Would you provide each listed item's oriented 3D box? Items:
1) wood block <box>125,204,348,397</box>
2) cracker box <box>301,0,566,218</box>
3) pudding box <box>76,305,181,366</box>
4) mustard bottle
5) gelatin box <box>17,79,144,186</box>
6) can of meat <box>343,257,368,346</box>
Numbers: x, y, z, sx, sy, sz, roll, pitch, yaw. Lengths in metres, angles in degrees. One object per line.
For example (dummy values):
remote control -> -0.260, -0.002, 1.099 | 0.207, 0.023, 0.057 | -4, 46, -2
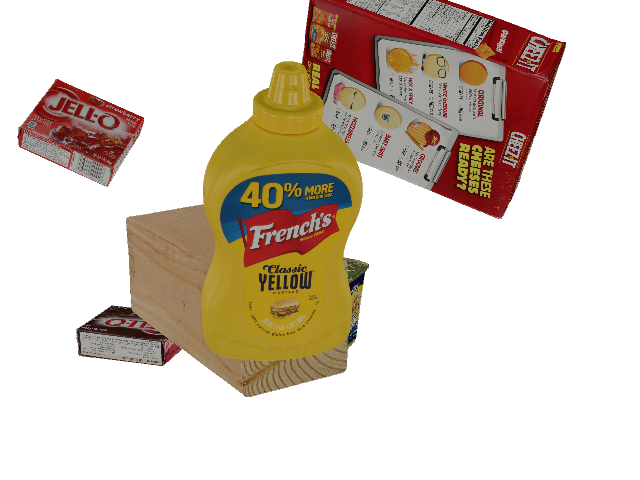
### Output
wood block -> -0.071, 0.039, 0.844 | 0.090, 0.090, 0.206 | -11, 19, -30
cracker box -> 0.090, -0.133, 0.947 | 0.214, 0.164, 0.072 | 22, 49, 12
pudding box -> -0.219, 0.112, 1.270 | 0.114, 0.039, 0.090 | 3, 15, 16
mustard bottle -> -0.023, -0.017, 0.651 | 0.096, 0.192, 0.058 | -2, 32, -11
gelatin box -> -0.213, -0.097, 0.950 | 0.089, 0.073, 0.030 | 25, -43, -3
can of meat -> 0.008, 0.067, 1.084 | 0.057, 0.084, 0.102 | 10, 12, 15
